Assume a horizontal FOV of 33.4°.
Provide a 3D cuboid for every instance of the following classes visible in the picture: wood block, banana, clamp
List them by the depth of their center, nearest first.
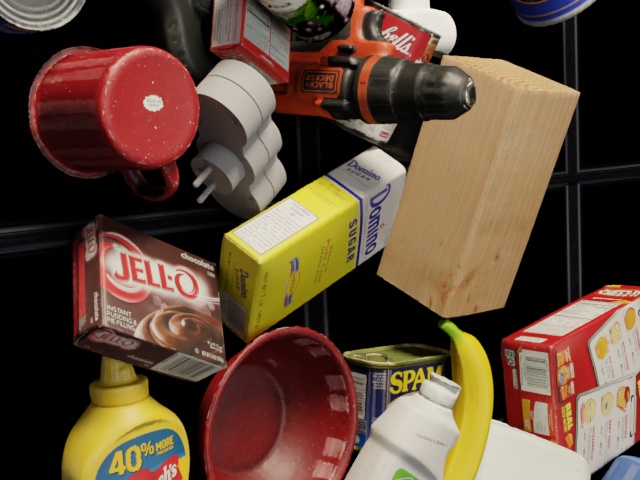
[{"bbox_3d":[-0.102,-0.175,0.766,0.164,0.036,0.210,-50,130,-47],"label":"clamp"},{"bbox_3d":[0.136,-0.047,0.930,0.090,0.091,0.206,-5,118,-44],"label":"wood block"},{"bbox_3d":[0.119,0.167,0.942,0.069,0.037,0.198,6,91,-22],"label":"banana"}]

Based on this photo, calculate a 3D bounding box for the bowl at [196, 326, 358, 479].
[{"bbox_3d":[-0.044,0.146,0.843,0.161,0.055,0.162,-3,95,-44],"label":"bowl"}]

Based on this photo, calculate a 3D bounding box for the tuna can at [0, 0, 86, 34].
[{"bbox_3d":[-0.194,-0.177,0.693,0.085,0.034,0.086,-3,95,-44],"label":"tuna can"}]

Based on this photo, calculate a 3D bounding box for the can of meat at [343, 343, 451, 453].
[{"bbox_3d":[0.067,0.141,0.950,0.101,0.058,0.084,-2,97,-43],"label":"can of meat"}]

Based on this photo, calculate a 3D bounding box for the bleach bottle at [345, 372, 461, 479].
[{"bbox_3d":[0.056,0.231,0.890,0.102,0.068,0.251,24,93,-37],"label":"bleach bottle"}]

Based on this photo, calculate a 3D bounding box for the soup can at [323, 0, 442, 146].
[{"bbox_3d":[0.047,-0.138,0.882,0.068,0.069,0.102,16,105,-43],"label":"soup can"}]

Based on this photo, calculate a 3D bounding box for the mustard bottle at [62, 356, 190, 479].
[{"bbox_3d":[-0.134,0.173,0.756,0.096,0.058,0.191,-13,101,-43],"label":"mustard bottle"}]

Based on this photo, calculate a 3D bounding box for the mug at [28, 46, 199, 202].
[{"bbox_3d":[-0.132,-0.078,0.726,0.093,0.082,0.117,-39,118,-35],"label":"mug"}]

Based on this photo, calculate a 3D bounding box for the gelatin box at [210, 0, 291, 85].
[{"bbox_3d":[-0.050,-0.168,0.790,0.073,0.030,0.089,29,60,-61],"label":"gelatin box"}]

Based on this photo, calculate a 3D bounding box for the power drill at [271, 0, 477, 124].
[{"bbox_3d":[0.043,-0.181,0.813,0.057,0.185,0.187,12,87,-58],"label":"power drill"}]

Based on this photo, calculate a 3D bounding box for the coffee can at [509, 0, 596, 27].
[{"bbox_3d":[0.205,-0.291,1.023,0.140,0.103,0.102,49,61,-34],"label":"coffee can"}]

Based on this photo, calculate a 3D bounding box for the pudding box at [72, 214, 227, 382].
[{"bbox_3d":[-0.120,0.043,0.750,0.113,0.039,0.090,28,42,-43],"label":"pudding box"}]

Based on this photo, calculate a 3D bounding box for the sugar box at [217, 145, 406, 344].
[{"bbox_3d":[-0.005,0.001,0.853,0.175,0.048,0.093,-31,148,-36],"label":"sugar box"}]

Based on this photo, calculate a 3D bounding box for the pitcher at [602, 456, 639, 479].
[{"bbox_3d":[0.289,0.343,1.093,0.242,0.145,0.149,-56,158,-11],"label":"pitcher"}]

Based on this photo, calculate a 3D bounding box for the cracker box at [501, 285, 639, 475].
[{"bbox_3d":[0.285,0.155,1.150,0.213,0.072,0.164,-19,107,-43],"label":"cracker box"}]
